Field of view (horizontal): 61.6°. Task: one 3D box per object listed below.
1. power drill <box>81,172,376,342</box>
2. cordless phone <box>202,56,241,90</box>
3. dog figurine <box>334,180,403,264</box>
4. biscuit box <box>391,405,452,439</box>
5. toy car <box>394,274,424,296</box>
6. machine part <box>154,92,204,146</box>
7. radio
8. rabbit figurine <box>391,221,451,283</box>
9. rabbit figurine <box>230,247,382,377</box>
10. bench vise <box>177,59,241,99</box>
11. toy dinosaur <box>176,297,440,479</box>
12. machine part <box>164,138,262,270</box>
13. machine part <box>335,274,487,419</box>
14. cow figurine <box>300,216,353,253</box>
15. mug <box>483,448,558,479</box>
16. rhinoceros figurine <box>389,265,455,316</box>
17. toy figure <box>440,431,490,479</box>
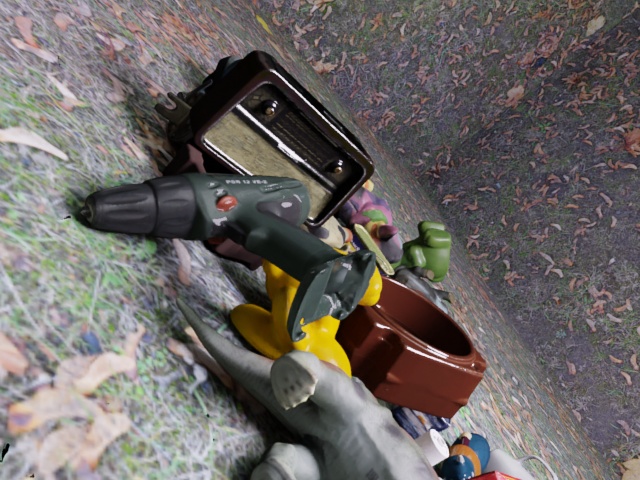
[{"bbox_3d":[-0.067,0.003,0.495,0.208,0.085,0.232,30,27,33],"label":"power drill"},{"bbox_3d":[-0.126,-0.233,0.990,0.146,0.089,0.184,22,38,-60],"label":"cordless phone"},{"bbox_3d":[0.087,-0.044,1.066,0.191,0.108,0.219,49,10,-19],"label":"dog figurine"},{"bbox_3d":[0.162,0.231,0.815,0.063,0.059,0.202,53,17,6],"label":"biscuit box"},{"bbox_3d":[0.167,0.127,0.950,0.089,0.053,0.202,54,-9,31],"label":"toy car"},{"bbox_3d":[-0.129,-0.132,0.768,0.243,0.079,0.079,34,24,-44],"label":"machine part"},{"bbox_3d":[-0.041,-0.123,0.696,0.229,0.131,0.073,35,20,-40],"label":"radio"},{"bbox_3d":[0.188,0.035,1.178,0.121,0.170,0.158,-87,178,-64],"label":"rabbit figurine"},{"bbox_3d":[-0.007,0.091,0.579,0.162,0.122,0.173,31,45,-45],"label":"rabbit figurine"},{"bbox_3d":[-0.117,-0.199,0.866,0.240,0.129,0.223,-10,77,-49],"label":"bench vise"},{"bbox_3d":[0.038,0.201,0.468,0.405,0.131,0.192,53,3,19],"label":"toy dinosaur"},{"bbox_3d":[-0.113,-0.046,0.672,0.179,0.056,0.179,45,17,-18],"label":"machine part"},{"bbox_3d":[0.107,0.128,0.718,0.201,0.087,0.201,22,19,-25],"label":"machine part"},{"bbox_3d":[-0.002,-0.002,0.827,0.195,0.085,0.127,53,17,12],"label":"cow figurine"},{"bbox_3d":[0.299,0.370,0.823,0.080,0.109,0.107,30,15,-40],"label":"mug"},{"bbox_3d":[0.203,0.127,1.071,0.190,0.112,0.073,49,57,-35],"label":"rhinoceros figurine"},{"bbox_3d":[0.204,0.316,0.757,0.064,0.058,0.154,52,20,20],"label":"toy figure"}]
